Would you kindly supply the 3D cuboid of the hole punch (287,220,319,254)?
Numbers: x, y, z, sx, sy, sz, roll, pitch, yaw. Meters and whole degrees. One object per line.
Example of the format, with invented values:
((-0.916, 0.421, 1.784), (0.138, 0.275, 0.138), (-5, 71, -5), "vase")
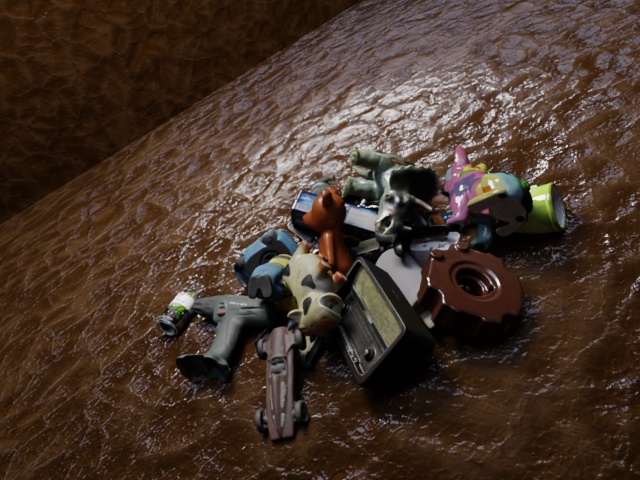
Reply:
((-0.004, -0.010, 1.269), (0.116, 0.092, 0.142), (37, 59, 24), "hole punch")

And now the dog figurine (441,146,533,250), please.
((0.312, -0.106, 1.036), (0.191, 0.108, 0.219), (-42, 27, 44), "dog figurine")

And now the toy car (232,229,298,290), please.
((-0.121, 0.046, 1.250), (0.162, 0.109, 0.103), (-36, 8, 4), "toy car")

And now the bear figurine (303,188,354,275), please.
((0.002, -0.004, 1.118), (0.132, 0.195, 0.120), (-14, 6, 12), "bear figurine")

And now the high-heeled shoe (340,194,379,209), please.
((0.141, -0.105, 1.272), (0.145, 0.086, 0.249), (-11, 9, -17), "high-heeled shoe")

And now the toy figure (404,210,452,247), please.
((0.229, -0.026, 1.138), (0.155, 0.057, 0.064), (-15, 38, 8), "toy figure")

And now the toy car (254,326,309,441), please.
((-0.068, 0.238, 0.922), (0.089, 0.053, 0.202), (-13, 47, 14), "toy car")

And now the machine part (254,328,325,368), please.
((-0.061, 0.202, 1.018), (0.139, 0.039, 0.084), (0, 48, 32), "machine part")

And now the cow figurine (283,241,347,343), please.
((-0.016, 0.096, 0.974), (0.127, 0.085, 0.195), (-53, 32, 7), "cow figurine")

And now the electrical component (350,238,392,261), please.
((0.115, 0.025, 1.145), (0.102, 0.045, 0.078), (-19, 22, 12), "electrical component")

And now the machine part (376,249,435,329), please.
((0.167, 0.084, 0.995), (0.079, 0.079, 0.243), (-26, 30, -2), "machine part")

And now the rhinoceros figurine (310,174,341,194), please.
((-0.008, -0.099, 1.399), (0.112, 0.073, 0.190), (-9, 34, 23), "rhinoceros figurine")

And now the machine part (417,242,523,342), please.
((0.248, 0.082, 0.887), (0.179, 0.056, 0.179), (8, 43, -8), "machine part")

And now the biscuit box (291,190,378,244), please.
((0.037, -0.047, 1.208), (0.203, 0.062, 0.059), (17, 57, 8), "biscuit box")

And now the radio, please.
((0.091, 0.142, 0.915), (0.131, 0.073, 0.230), (-55, 27, 15), "radio")

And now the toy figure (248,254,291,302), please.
((-0.091, 0.079, 1.114), (0.082, 0.089, 0.180), (24, 7, 13), "toy figure")

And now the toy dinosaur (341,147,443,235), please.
((0.149, -0.130, 1.148), (0.192, 0.131, 0.405), (15, 19, 2), "toy dinosaur")

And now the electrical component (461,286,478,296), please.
((0.246, 0.087, 0.987), (0.063, 0.021, 0.094), (-30, 31, -8), "electrical component")

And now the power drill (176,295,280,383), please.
((-0.209, 0.194, 1.106), (0.232, 0.085, 0.207), (-5, 29, 26), "power drill")
